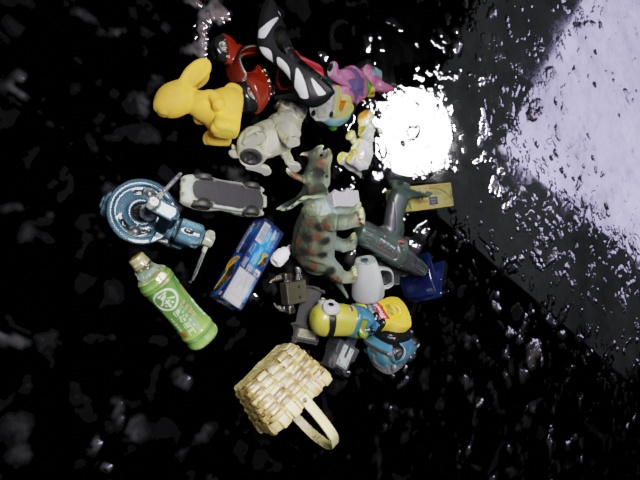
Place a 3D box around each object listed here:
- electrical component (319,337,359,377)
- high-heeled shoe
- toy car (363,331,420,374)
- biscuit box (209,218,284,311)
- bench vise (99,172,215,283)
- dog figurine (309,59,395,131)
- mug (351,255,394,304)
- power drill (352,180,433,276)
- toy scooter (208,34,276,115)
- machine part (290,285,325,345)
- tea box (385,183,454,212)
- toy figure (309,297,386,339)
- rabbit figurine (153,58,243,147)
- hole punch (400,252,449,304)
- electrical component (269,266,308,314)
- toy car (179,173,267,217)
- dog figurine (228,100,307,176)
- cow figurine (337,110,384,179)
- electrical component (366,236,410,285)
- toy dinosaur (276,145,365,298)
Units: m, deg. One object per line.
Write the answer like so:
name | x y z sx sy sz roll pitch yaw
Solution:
electrical component | 0.054 0.267 1.316 0.074 0.048 0.119 34 68 -31
high-heeled shoe | -0.048 -0.404 1.147 0.086 0.145 0.248 -22 106 -65
toy car | 0.179 0.289 1.385 0.161 0.109 0.102 -4 113 -49
biscuit box | -0.157 0.050 1.163 0.059 0.063 0.202 39 65 -28
bench vise | -0.288 -0.036 0.975 0.223 0.241 0.129 33 72 -14
dog figurine | 0.085 -0.361 1.338 0.219 0.109 0.191 -1 87 -39
mug | 0.128 0.092 1.329 0.110 0.081 0.107 -8 120 2
power drill | 0.205 -0.035 1.342 0.232 0.086 0.207 21 96 -20
toy scooter | -0.152 -0.374 1.183 0.135 0.075 0.183 -36 104 -35
machine part | -0.025 0.177 1.271 0.084 0.039 0.138 12 82 -27
tea box | 0.272 -0.114 1.467 0.169 0.098 0.068 -10 93 -35
toy figure | 0.062 0.189 1.248 0.180 0.082 0.089 17 78 -26
rabbit figurine | -0.245 -0.280 1.086 0.173 0.122 0.162 7 92 -16
hole punch | 0.271 0.100 1.439 0.092 0.142 0.116 32 56 -33
electrical component | -0.072 0.117 1.234 0.078 0.045 0.102 -17 98 -45
toy car | -0.202 -0.093 1.143 0.201 0.056 0.073 7 77 -37
dog figurine | -0.113 -0.251 1.210 0.172 0.121 0.191 5 51 -10
cow figurine | 0.116 -0.245 1.376 0.098 0.068 0.167 34 72 -36
electrical component | 0.181 0.052 1.416 0.115 0.058 0.134 4 84 -34
toy dinosaur | -0.003 -0.003 1.216 0.192 0.131 0.404 3 126 -1
